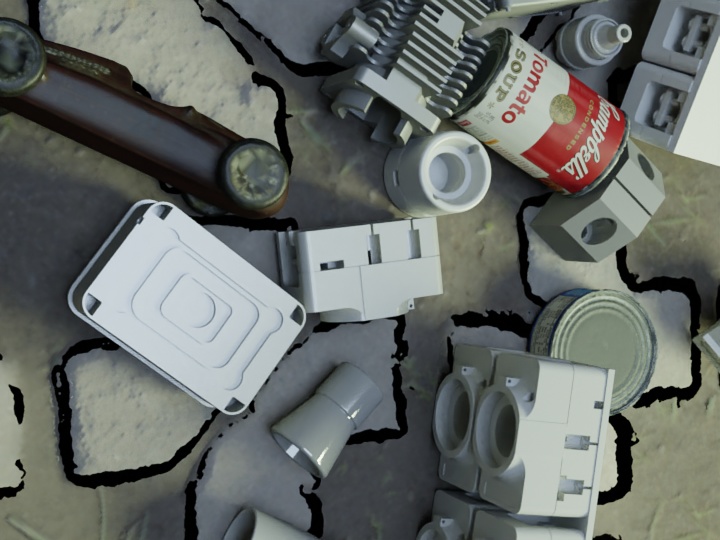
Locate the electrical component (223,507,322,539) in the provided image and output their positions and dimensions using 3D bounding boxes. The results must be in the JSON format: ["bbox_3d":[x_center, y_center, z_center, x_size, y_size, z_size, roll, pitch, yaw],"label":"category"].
[{"bbox_3d":[-0.051,0.194,0.645,0.077,0.043,0.079,31,80,-21],"label":"electrical component"}]

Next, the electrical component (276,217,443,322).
[{"bbox_3d":[0.000,0.000,0.654,0.089,0.050,0.055,-8,95,-23],"label":"electrical component"}]

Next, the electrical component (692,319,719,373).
[{"bbox_3d":[0.284,0.040,0.764,0.042,0.081,0.064,51,44,5],"label":"electrical component"}]

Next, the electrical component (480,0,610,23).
[{"bbox_3d":[0.102,-0.193,0.683,0.096,0.062,0.061,-12,97,-22],"label":"electrical component"}]

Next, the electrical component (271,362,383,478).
[{"bbox_3d":[-0.017,0.088,0.657,0.065,0.044,0.044,-47,108,-19],"label":"electrical component"}]

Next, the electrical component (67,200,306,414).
[{"bbox_3d":[-0.099,0.021,0.610,0.113,0.057,0.078,39,78,-19],"label":"electrical component"}]

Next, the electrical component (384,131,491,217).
[{"bbox_3d":[0.049,-0.060,0.674,0.055,0.047,0.055,-1,92,-23],"label":"electrical component"}]

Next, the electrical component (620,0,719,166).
[{"bbox_3d":[0.239,-0.150,0.718,0.089,0.062,0.150,7,107,-39],"label":"electrical component"}]

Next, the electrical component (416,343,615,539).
[{"bbox_3d":[0.090,0.145,0.668,0.060,0.105,0.186,8,89,-23],"label":"electrical component"}]

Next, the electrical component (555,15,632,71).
[{"bbox_3d":[0.156,-0.151,0.708,0.035,0.061,0.035,-1,94,-21],"label":"electrical component"}]
